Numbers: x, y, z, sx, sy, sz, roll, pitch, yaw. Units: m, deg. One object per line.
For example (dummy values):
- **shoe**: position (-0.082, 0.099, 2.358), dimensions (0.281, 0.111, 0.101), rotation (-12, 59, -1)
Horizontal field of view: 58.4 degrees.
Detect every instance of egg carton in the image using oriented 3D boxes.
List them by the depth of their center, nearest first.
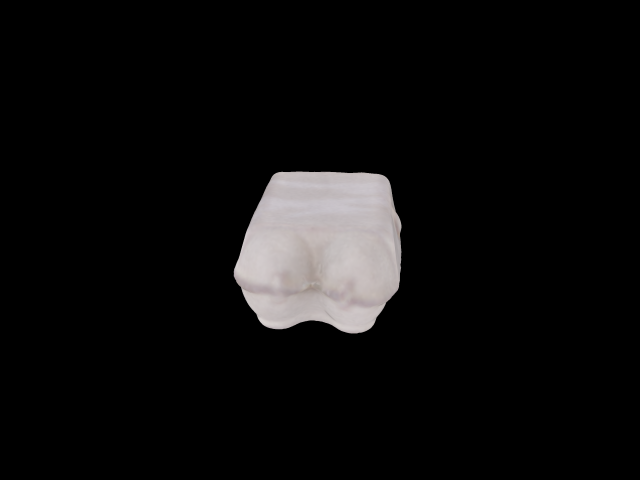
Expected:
- **egg carton**: position (0.004, 0.001, 0.400), dimensions (0.107, 0.069, 0.150), rotation (2, 27, 4)
